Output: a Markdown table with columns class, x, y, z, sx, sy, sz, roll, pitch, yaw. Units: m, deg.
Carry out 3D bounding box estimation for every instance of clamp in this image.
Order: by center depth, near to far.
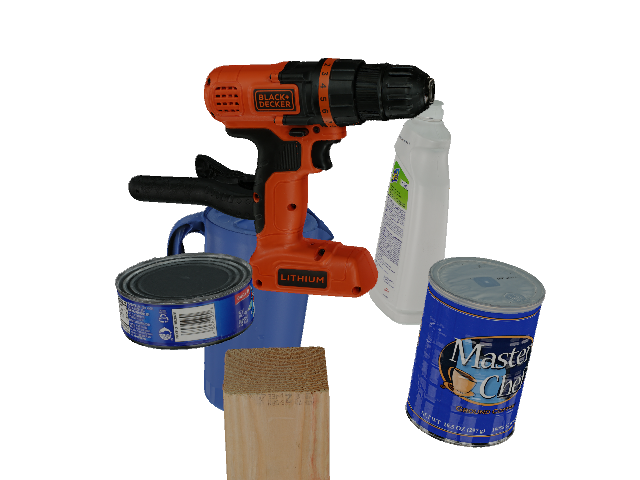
| class | x | y | z | sx | sy | sz | roll | pitch | yaw |
| --- | --- | --- | --- | --- | --- | --- | --- | --- | --- |
| clamp | -0.098 | -0.047 | 1.033 | 0.172 | 0.039 | 0.120 | 16 | 30 | 37 |

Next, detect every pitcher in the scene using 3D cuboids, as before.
| class | x | y | z | sx | sy | sz | roll | pitch | yaw |
| --- | --- | --- | --- | --- | --- | --- | --- | --- | --- |
| pitcher | -0.087 | 0.077 | 1.248 | 0.149 | 0.243 | 0.144 | 21 | 25 | 36 |

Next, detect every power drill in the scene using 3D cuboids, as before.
| class | x | y | z | sx | sy | sz | roll | pitch | yaw |
| --- | --- | --- | --- | --- | --- | --- | --- | --- | --- |
| power drill | 0.003 | -0.051 | 0.846 | 0.185 | 0.188 | 0.057 | 3 | 19 | 22 |

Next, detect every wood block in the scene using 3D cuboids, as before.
| class | x | y | z | sx | sy | sz | roll | pitch | yaw |
| --- | --- | --- | --- | --- | --- | --- | --- | --- | --- |
| wood block | -0.037 | 0.206 | 0.944 | 0.090 | 0.206 | 0.091 | -1 | 19 | -3 |

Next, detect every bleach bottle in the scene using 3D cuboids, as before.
| class | x | y | z | sx | sy | sz | roll | pitch | yaw |
| --- | --- | --- | --- | --- | --- | --- | --- | --- | --- |
| bleach bottle | 0.113 | -0.036 | 1.232 | 0.068 | 0.251 | 0.103 | -1 | 22 | -23 |

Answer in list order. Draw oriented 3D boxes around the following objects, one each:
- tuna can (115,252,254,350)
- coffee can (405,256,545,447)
| class | x | y | z | sx | sy | sz | roll | pitch | yaw |
| --- | --- | --- | --- | --- | --- | --- | --- | --- | --- |
| tuna can | -0.084 | 0.037 | 0.670 | 0.086 | 0.034 | 0.086 | -3 | 18 | 1 |
| coffee can | 0.137 | 0.099 | 0.960 | 0.103 | 0.140 | 0.103 | 6 | 22 | -3 |
